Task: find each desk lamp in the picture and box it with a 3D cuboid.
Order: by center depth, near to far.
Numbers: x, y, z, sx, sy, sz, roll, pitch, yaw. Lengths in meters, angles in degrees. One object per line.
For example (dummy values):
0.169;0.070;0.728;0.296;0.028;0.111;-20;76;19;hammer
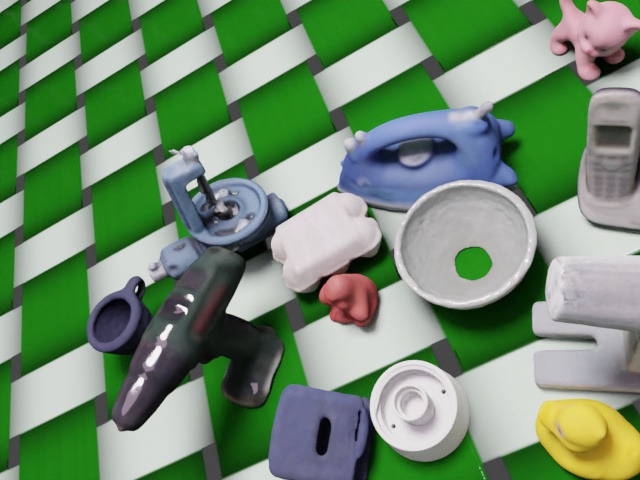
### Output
0.293;0.073;0.523;0.202;0.214;0.118;-5;62;24;desk lamp

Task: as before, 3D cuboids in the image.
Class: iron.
0.120;-0.115;0.753;0.257;0.142;0.118;-6;61;23;iron

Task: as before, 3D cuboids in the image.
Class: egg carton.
0.007;0.003;0.788;0.150;0.070;0.107;-32;54;7;egg carton

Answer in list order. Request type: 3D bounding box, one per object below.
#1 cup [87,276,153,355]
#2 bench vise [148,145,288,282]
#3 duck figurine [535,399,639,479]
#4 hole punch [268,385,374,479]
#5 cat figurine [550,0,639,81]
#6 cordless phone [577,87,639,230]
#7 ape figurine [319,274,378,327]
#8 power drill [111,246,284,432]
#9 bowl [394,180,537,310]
-0.271;0.120;0.843;0.091;0.095;0.118;8;67;29;cup
-0.160;-0.020;0.788;0.121;0.220;0.207;30;79;35;bench vise
0.260;0.187;0.555;0.104;0.086;0.077;20;74;33;duck figurine
0.004;0.224;0.655;0.100;0.091;0.109;-2;63;25;hole punch
0.354;-0.277;0.743;0.067;0.118;0.127;-34;54;6;cat figurine
0.349;-0.087;0.600;0.147;0.186;0.094;5;66;28;cordless phone
0.033;0.071;0.724;0.076;0.092;0.077;-40;54;1;ape figurine
-0.132;0.135;0.697;0.075;0.209;0.230;7;67;29;power drill
0.179;0.015;0.695;0.167;0.075;0.167;-11;59;20;bowl
